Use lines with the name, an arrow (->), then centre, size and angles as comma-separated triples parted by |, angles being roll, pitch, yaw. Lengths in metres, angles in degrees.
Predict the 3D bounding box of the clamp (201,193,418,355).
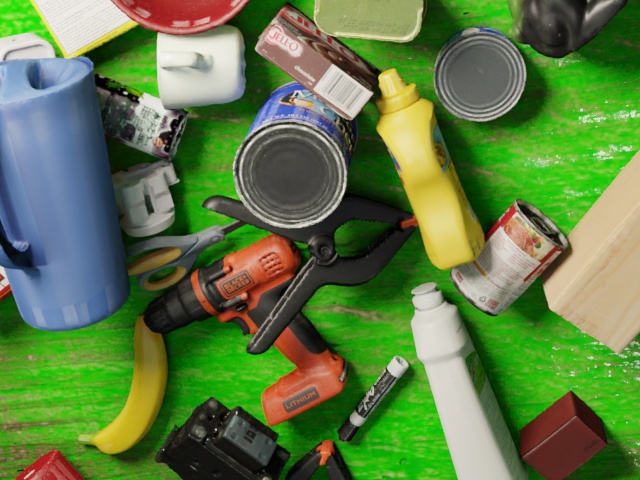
clamp -> -0.007, 0.001, 1.057 | 0.210, 0.036, 0.164 | -25, 103, -7

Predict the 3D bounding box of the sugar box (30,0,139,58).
sugar box -> -0.241, -0.267, 1.002 | 0.093, 0.048, 0.176 | -24, 104, 15

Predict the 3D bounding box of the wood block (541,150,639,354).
wood block -> 0.313, -0.006, 1.024 | 0.090, 0.090, 0.206 | 32, 112, -8

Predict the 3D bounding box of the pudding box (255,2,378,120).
pudding box -> -0.001, -0.168, 0.991 | 0.113, 0.090, 0.039 | 37, 113, -10

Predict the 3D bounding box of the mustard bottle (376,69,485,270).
mustard bottle -> 0.099, -0.072, 1.016 | 0.058, 0.096, 0.191 | -19, 109, 14

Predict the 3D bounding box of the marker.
marker -> 0.056, 0.176, 1.167 | 0.020, 0.020, 0.121 | 32, 113, -7

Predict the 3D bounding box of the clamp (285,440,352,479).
clamp -> -0.016, 0.307, 1.220 | 0.120, 0.039, 0.171 | 1, 109, 0

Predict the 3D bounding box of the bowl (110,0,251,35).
bowl -> -0.124, -0.268, 0.972 | 0.162, 0.055, 0.162 | 0, 100, 2

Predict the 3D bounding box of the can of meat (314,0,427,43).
can of meat -> 0.046, -0.215, 0.969 | 0.102, 0.084, 0.057 | 6, 113, 4

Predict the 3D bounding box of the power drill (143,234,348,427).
power drill -> -0.071, 0.103, 1.129 | 0.185, 0.057, 0.187 | -28, 107, 16

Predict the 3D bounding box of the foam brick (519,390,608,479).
foam brick -> 0.259, 0.212, 1.142 | 0.053, 0.051, 0.078 | 42, 110, -13

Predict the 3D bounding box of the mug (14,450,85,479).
mug -> -0.313, 0.299, 1.230 | 0.081, 0.093, 0.117 | 52, 144, -10

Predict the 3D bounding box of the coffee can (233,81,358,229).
coffee can -> -0.020, -0.083, 1.001 | 0.103, 0.140, 0.103 | 2, 113, 5

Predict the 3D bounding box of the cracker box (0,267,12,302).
cracker box -> -0.375, -0.034, 1.077 | 0.164, 0.072, 0.213 | -35, 118, 19

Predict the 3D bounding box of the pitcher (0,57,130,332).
pitcher -> -0.254, -0.036, 0.975 | 0.149, 0.145, 0.243 | -21, 120, -24

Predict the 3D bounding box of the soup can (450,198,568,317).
soup can -> 0.186, 0.018, 1.060 | 0.068, 0.068, 0.102 | 37, 112, -9

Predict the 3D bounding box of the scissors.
scissors -> -0.115, 0.007, 1.110 | 0.201, 0.016, 0.096 | -16, 150, -10

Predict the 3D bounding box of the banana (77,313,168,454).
banana -> -0.207, 0.173, 1.185 | 0.069, 0.037, 0.198 | 27, 113, -6

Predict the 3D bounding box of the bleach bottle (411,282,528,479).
bleach bottle -> 0.150, 0.160, 1.117 | 0.068, 0.102, 0.251 | -17, 103, 16

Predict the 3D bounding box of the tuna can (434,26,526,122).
tuna can -> 0.151, -0.158, 1.009 | 0.086, 0.033, 0.086 | 2, 113, 5
